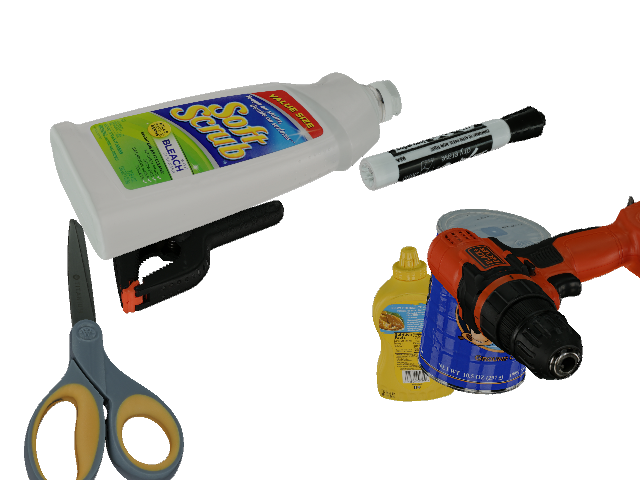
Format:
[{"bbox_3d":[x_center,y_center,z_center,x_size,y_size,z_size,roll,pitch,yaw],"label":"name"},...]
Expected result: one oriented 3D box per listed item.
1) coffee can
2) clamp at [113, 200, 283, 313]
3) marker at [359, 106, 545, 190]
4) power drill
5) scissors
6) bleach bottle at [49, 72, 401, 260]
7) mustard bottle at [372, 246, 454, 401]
[{"bbox_3d":[0.148,0.054,0.977,0.103,0.140,0.103,5,23,-2],"label":"coffee can"},{"bbox_3d":[-0.152,-0.005,1.064,0.165,0.036,0.209,20,40,17],"label":"clamp"},{"bbox_3d":[0.079,-0.054,0.614,0.121,0.020,0.020,-19,7,-22],"label":"marker"},{"bbox_3d":[0.191,0.029,0.771,0.187,0.057,0.184,-10,28,-16],"label":"power drill"},{"bbox_3d":[-0.122,0.068,0.636,0.096,0.201,0.016,13,-45,-10],"label":"scissors"},{"bbox_3d":[-0.059,-0.073,0.778,0.250,0.103,0.068,-21,-31,-19],"label":"bleach bottle"},{"bbox_3d":[0.112,0.099,1.295,0.096,0.192,0.058,-3,21,5],"label":"mustard bottle"}]
